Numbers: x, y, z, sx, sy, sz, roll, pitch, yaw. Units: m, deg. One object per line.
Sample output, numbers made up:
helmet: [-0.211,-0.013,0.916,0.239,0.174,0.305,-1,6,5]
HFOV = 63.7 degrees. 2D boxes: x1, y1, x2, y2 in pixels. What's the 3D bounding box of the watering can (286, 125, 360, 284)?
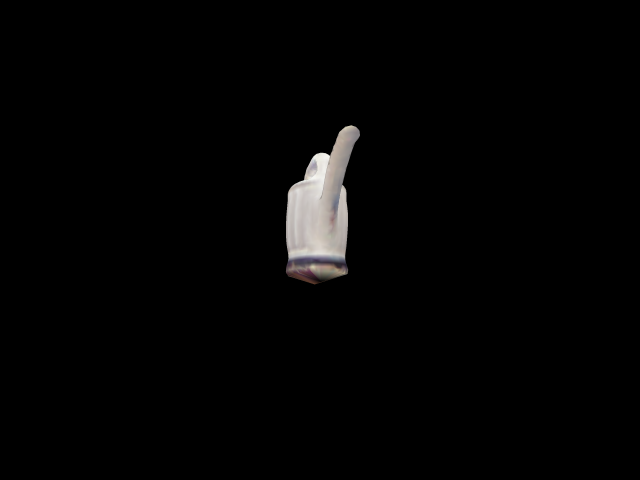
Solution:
watering can: [0.003,-0.043,0.850,0.104,0.226,0.344,2,-9,-11]
